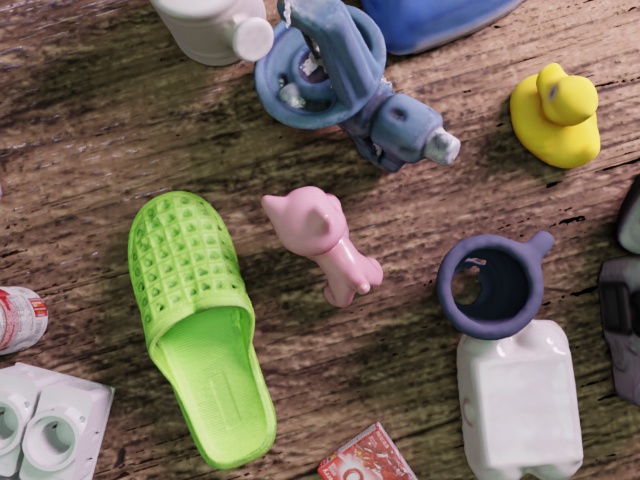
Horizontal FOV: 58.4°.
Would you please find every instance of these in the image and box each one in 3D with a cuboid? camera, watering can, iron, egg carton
[{"bbox_3d":[0.345,0.079,0.521,0.136,0.101,0.143,-6,86,1],"label":"camera"},{"bbox_3d":[-0.103,-0.234,0.510,0.173,0.194,0.101,31,88,4],"label":"watering can"},{"bbox_3d":[0.142,-0.275,0.531,0.258,0.141,0.119,-21,85,0],"label":"iron"},{"bbox_3d":[0.184,0.152,0.537,0.107,0.069,0.150,-7,86,1],"label":"egg carton"}]

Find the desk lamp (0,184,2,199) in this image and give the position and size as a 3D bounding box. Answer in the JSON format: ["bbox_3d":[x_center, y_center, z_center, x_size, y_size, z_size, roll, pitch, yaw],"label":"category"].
[{"bbox_3d":[-0.440,-0.077,0.499,0.203,0.213,0.118,-13,86,1],"label":"desk lamp"}]

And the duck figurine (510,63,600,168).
[{"bbox_3d":[0.234,-0.121,0.546,0.077,0.086,0.104,-32,86,-1],"label":"duck figurine"}]

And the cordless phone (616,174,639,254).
[{"bbox_3d":[0.359,-0.025,0.486,0.147,0.185,0.094,12,86,3],"label":"cordless phone"}]

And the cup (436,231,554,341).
[{"bbox_3d":[0.157,0.034,0.533,0.118,0.095,0.091,-40,86,-1],"label":"cup"}]

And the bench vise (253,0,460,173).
[{"bbox_3d":[0.033,-0.146,0.487,0.207,0.220,0.121,16,87,3],"label":"bench vise"}]

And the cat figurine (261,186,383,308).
[{"bbox_3d":[0.005,0.002,0.528,0.067,0.118,0.128,-38,86,-1],"label":"cat figurine"}]
